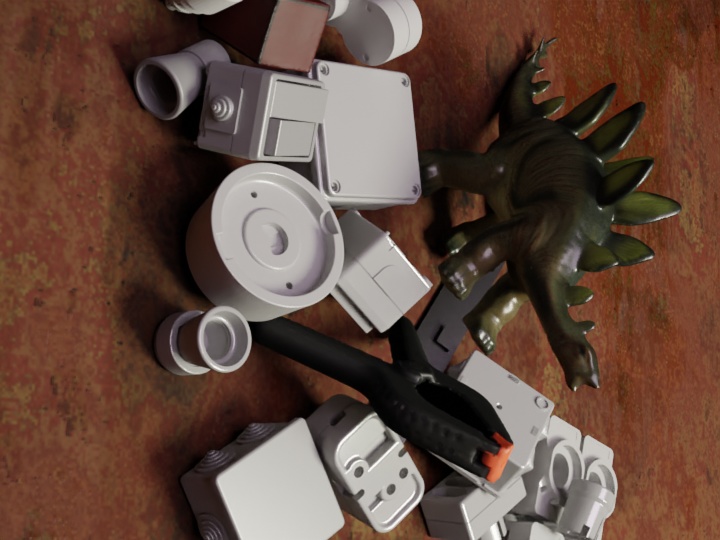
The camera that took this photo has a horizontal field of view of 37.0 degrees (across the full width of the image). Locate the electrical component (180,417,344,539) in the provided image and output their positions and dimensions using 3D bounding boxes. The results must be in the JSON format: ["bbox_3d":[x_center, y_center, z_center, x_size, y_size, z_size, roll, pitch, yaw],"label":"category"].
[{"bbox_3d":[-0.069,0.162,0.756,0.100,0.048,0.099,-30,105,-43],"label":"electrical component"}]

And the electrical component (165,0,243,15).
[{"bbox_3d":[-0.110,-0.199,0.754,0.040,0.078,0.040,9,77,-43],"label":"electrical component"}]

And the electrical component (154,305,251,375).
[{"bbox_3d":[-0.108,0.049,0.732,0.045,0.055,0.045,9,77,-43],"label":"electrical component"}]

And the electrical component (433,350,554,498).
[{"bbox_3d":[0.106,0.126,0.898,0.100,0.048,0.099,34,44,4],"label":"electrical component"}]

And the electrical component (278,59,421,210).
[{"bbox_3d":[-0.010,-0.104,0.852,0.109,0.056,0.108,-2,85,-45],"label":"electrical component"}]

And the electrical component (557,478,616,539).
[{"bbox_3d":[0.194,0.209,0.926,0.040,0.040,0.046,44,62,-31],"label":"electrical component"}]

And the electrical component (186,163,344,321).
[{"bbox_3d":[-0.073,-0.015,0.768,0.108,0.060,0.108,16,61,-32],"label":"electrical component"}]

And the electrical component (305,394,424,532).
[{"bbox_3d":[-0.002,0.143,0.808,0.054,0.059,0.095,-41,121,-23],"label":"electrical component"}]

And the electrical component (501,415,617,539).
[{"bbox_3d":[0.170,0.236,0.971,0.105,0.060,0.186,32,62,-37],"label":"electrical component"}]

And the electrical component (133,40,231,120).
[{"bbox_3d":[-0.122,-0.138,0.760,0.065,0.044,0.044,-40,111,-46],"label":"electrical component"}]

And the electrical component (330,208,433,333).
[{"bbox_3d":[0.000,0.000,0.828,0.061,0.096,0.061,-43,116,-4],"label":"electrical component"}]

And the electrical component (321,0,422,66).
[{"bbox_3d":[-0.022,-0.214,0.833,0.138,0.052,0.074,48,47,8],"label":"electrical component"}]

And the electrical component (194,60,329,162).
[{"bbox_3d":[-0.070,-0.110,0.761,0.096,0.061,0.061,-10,113,-64],"label":"electrical component"}]

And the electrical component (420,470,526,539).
[{"bbox_3d":[0.102,0.210,0.917,0.083,0.047,0.075,-28,105,-43],"label":"electrical component"}]
